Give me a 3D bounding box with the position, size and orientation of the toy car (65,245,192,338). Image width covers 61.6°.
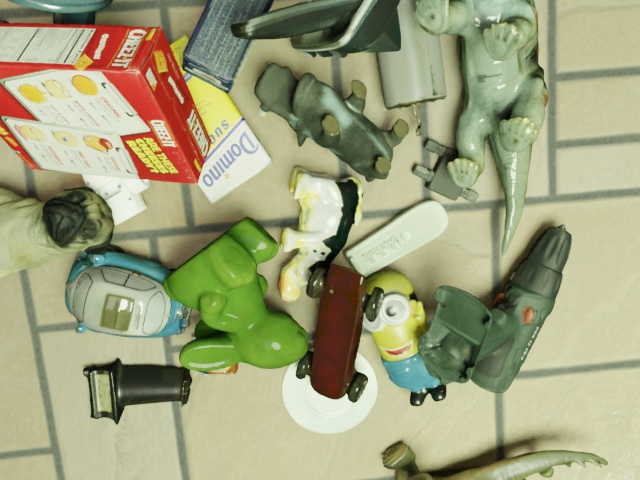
[{"bbox_3d":[-0.239,0.076,0.654,0.162,0.103,0.109,17,100,-4],"label":"toy car"}]

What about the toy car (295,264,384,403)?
[{"bbox_3d":[0.024,0.114,0.654,0.089,0.053,0.201,19,123,20],"label":"toy car"}]

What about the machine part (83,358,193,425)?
[{"bbox_3d":[-0.238,0.196,0.708,0.139,0.039,0.084,-6,92,0],"label":"machine part"}]

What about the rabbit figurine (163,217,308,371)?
[{"bbox_3d":[-0.094,0.087,0.613,0.159,0.121,0.170,-36,97,13],"label":"rabbit figurine"}]

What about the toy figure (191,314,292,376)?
[{"bbox_3d":[-0.104,0.138,0.696,0.154,0.057,0.064,-18,74,2],"label":"toy figure"}]

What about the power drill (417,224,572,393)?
[{"bbox_3d":[0.216,0.086,0.655,0.086,0.207,0.231,29,110,35],"label":"power drill"}]

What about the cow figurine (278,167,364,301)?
[{"bbox_3d":[-0.002,-0.001,0.674,0.098,0.068,0.167,8,101,-11],"label":"cow figurine"}]

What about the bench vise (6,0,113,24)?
[{"bbox_3d":[-0.264,-0.272,0.574,0.129,0.224,0.240,19,128,-2],"label":"bench vise"}]

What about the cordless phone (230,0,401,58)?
[{"bbox_3d":[-0.018,-0.231,0.573,0.184,0.147,0.088,-20,116,-23],"label":"cordless phone"}]

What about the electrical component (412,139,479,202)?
[{"bbox_3d":[0.168,-0.087,0.689,0.094,0.021,0.063,25,97,-7],"label":"electrical component"}]

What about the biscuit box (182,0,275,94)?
[{"bbox_3d":[-0.084,-0.269,0.599,0.063,0.059,0.202,26,85,-14],"label":"biscuit box"}]

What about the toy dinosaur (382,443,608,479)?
[{"bbox_3d":[0.154,0.379,0.734,0.471,0.105,0.198,-34,108,12],"label":"toy dinosaur"}]

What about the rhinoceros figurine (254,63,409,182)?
[{"bbox_3d":[0.013,-0.141,0.632,0.190,0.112,0.073,31,80,-20],"label":"rhinoceros figurine"}]

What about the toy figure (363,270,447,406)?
[{"bbox_3d":[0.106,0.125,0.694,0.082,0.089,0.180,-27,109,3],"label":"toy figure"}]

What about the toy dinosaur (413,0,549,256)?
[{"bbox_3d":[0.211,-0.194,0.615,0.131,0.192,0.404,15,135,34],"label":"toy dinosaur"}]

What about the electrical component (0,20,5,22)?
[{"bbox_3d":[-0.365,-0.211,0.624,0.119,0.048,0.074,-1,101,-2],"label":"electrical component"}]

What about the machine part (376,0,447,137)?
[{"bbox_3d":[0.101,-0.244,0.630,0.079,0.079,0.243,-12,101,-1],"label":"machine part"}]

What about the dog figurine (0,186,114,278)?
[{"bbox_3d":[-0.346,-0.032,0.628,0.191,0.121,0.172,-24,69,-12],"label":"dog figurine"}]
